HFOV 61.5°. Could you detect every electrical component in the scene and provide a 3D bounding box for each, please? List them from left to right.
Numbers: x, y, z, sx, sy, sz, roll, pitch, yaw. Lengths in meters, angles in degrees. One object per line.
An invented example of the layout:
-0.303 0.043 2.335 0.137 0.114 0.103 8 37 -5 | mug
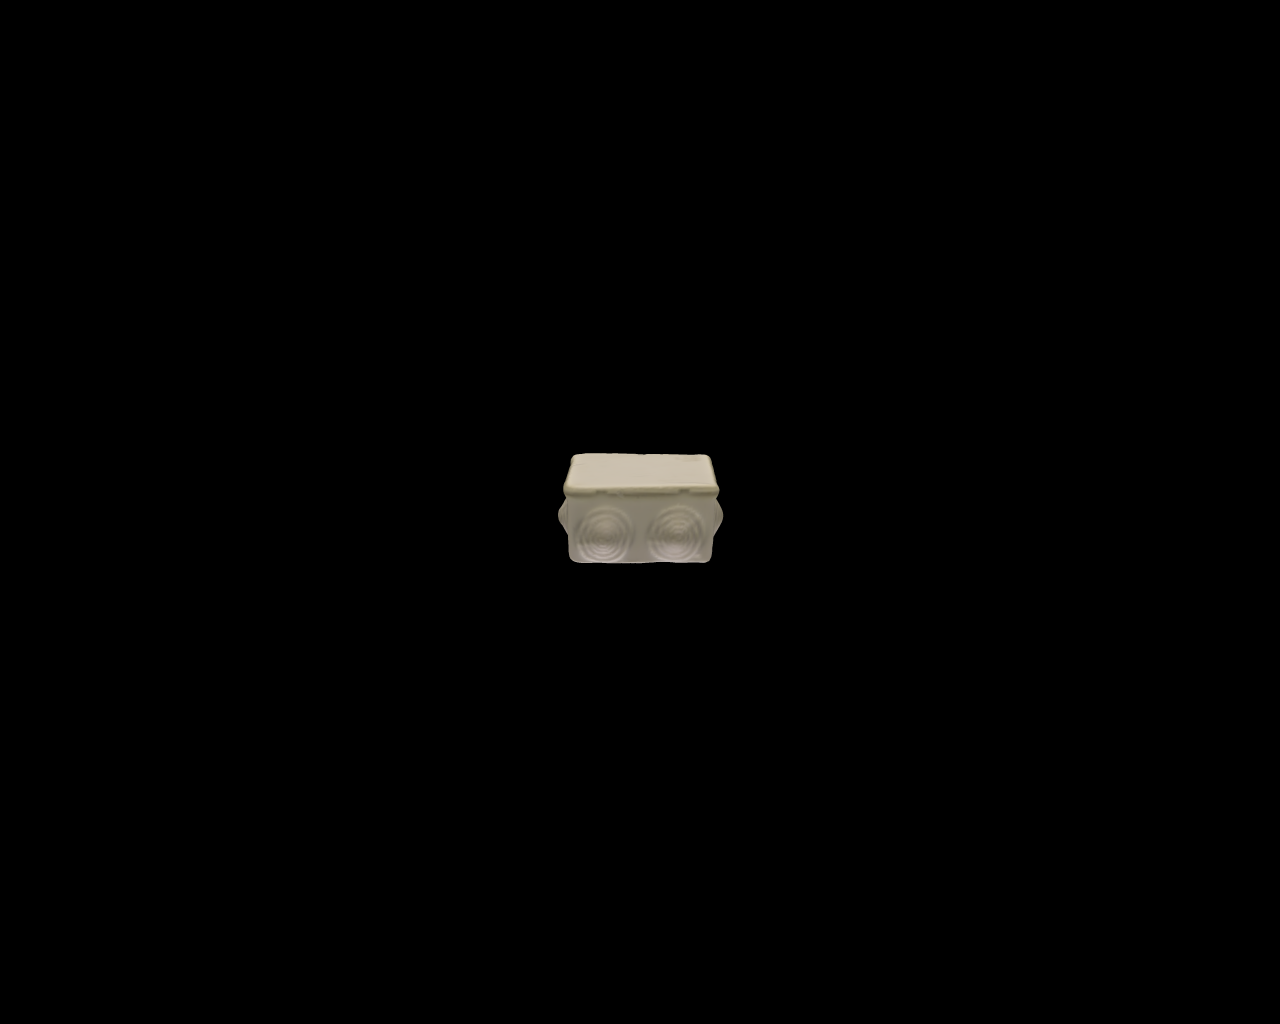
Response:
0.001 -0.003 0.650 0.100 0.048 0.100 0 16 0 | electrical component
